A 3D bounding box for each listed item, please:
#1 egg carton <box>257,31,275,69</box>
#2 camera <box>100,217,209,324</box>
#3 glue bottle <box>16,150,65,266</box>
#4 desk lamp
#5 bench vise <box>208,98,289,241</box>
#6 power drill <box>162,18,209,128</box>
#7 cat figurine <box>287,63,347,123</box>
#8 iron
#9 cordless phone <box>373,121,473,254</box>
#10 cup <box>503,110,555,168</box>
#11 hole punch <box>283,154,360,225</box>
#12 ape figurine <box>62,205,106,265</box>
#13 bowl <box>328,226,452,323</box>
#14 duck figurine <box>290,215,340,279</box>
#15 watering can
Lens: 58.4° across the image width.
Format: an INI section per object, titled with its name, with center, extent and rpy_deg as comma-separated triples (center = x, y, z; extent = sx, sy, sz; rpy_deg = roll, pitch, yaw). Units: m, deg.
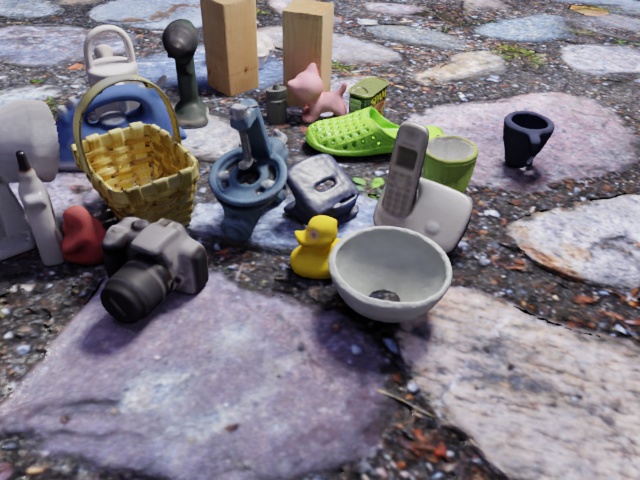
[egg carton]
center = -0.194, -0.485, 1.448
extent = 0.150, 0.069, 0.107
rpy_deg = 10, 39, 9
[camera]
center = -0.243, 0.036, 0.772
extent = 0.143, 0.101, 0.137
rpy_deg = 17, 41, 17
[glue bottle]
center = -0.400, -0.049, 0.811
extent = 0.037, 0.173, 0.078
rpy_deg = -17, 42, -22
[desk lamp]
center = -0.469, -0.083, 0.817
extent = 0.204, 0.214, 0.117
rpy_deg = -27, 47, -31
[bench vise]
center = -0.110, -0.136, 0.898
extent = 0.121, 0.220, 0.207
rpy_deg = 1, 39, -2
[power drill]
center = -0.270, -0.339, 1.151
extent = 0.076, 0.208, 0.229
rpy_deg = -5, 39, -9
[cat figurine]
center = -0.003, -0.310, 1.202
extent = 0.128, 0.118, 0.067
rpy_deg = 2, 39, -1
[iron]
center = -0.385, -0.217, 1.046
extent = 0.259, 0.141, 0.118
rpy_deg = -17, 43, -22
[cordless phone]
center = 0.162, -0.079, 0.871
extent = 0.147, 0.185, 0.094
rpy_deg = 21, 42, 22
[cup]
center = 0.386, -0.177, 1.078
extent = 0.091, 0.095, 0.117
rpy_deg = 4, 39, 2
[hole punch]
center = 0.005, -0.079, 0.937
extent = 0.109, 0.091, 0.100
rpy_deg = -30, 49, -34
[ape figurine]
center = -0.346, -0.012, 0.832
extent = 0.076, 0.092, 0.078
rpy_deg = 19, 42, 20
[bowl]
center = 0.092, 0.058, 0.785
extent = 0.167, 0.075, 0.167
rpy_deg = 2, 39, -1
[duck figurine]
center = 0.008, 0.003, 0.839
extent = 0.105, 0.086, 0.077
rpy_deg = -7, 40, -12
[watering can]
center = -0.419, -0.335, 1.149
extent = 0.172, 0.194, 0.101
rpy_deg = 30, 46, 30
